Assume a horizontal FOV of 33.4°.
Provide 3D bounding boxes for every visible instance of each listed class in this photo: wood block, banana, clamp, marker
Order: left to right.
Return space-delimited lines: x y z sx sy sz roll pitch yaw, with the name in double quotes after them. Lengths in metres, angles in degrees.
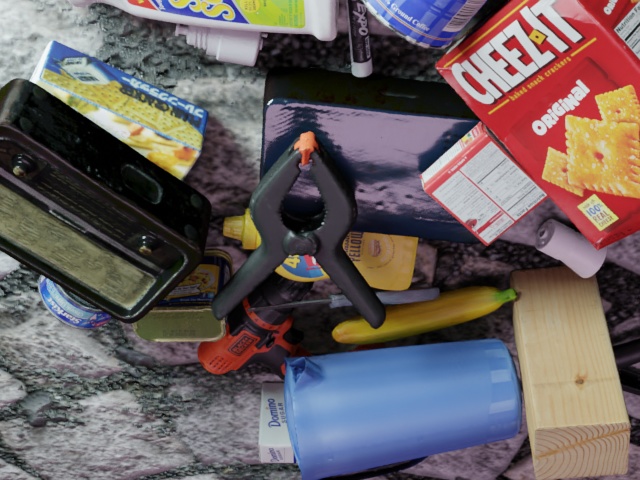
-0.006 0.001 0.958 0.164 0.036 0.210 8 127 -5 "clamp"
0.032 -0.193 0.908 0.020 0.020 0.121 -4 135 4 "marker"
0.110 0.078 1.144 0.198 0.037 0.069 -15 162 3 "banana"
0.252 0.131 1.094 0.091 0.206 0.090 -6 134 7 "wood block"
0.325 0.140 1.219 0.171 0.039 0.120 2 134 -1 "clamp"

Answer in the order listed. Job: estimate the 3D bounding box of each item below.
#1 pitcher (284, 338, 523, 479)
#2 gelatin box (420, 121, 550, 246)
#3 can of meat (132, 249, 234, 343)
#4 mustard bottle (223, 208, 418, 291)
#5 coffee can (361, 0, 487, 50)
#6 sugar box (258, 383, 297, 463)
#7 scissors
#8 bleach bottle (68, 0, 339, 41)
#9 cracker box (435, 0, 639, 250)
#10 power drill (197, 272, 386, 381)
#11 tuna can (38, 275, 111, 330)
0.085 0.182 1.138 0.242 0.145 0.149 -8 172 -3 "pitcher"
0.144 -0.048 0.930 0.089 0.030 0.073 39 112 -24 "gelatin box"
-0.144 0.059 1.117 0.102 0.084 0.057 -1 134 2 "can of meat"
0.000 -0.005 1.061 0.191 0.058 0.096 5 111 -3 "mustard bottle"
0.103 -0.230 0.811 0.102 0.103 0.141 25 130 -22 "coffee can"
0.017 0.218 1.265 0.176 0.093 0.048 -1 135 3 "sugar box"
0.035 0.061 1.089 0.201 0.016 0.096 -6 -178 -30 "scissors"
-0.111 -0.214 0.862 0.251 0.068 0.102 1 133 3 "bleach bottle"
0.217 -0.109 0.846 0.213 0.072 0.164 47 148 -5 "cracker box"
-0.016 0.112 1.188 0.187 0.057 0.185 31 125 -24 "power drill"
-0.246 0.049 1.108 0.086 0.086 0.034 26 127 -23 "tuna can"
